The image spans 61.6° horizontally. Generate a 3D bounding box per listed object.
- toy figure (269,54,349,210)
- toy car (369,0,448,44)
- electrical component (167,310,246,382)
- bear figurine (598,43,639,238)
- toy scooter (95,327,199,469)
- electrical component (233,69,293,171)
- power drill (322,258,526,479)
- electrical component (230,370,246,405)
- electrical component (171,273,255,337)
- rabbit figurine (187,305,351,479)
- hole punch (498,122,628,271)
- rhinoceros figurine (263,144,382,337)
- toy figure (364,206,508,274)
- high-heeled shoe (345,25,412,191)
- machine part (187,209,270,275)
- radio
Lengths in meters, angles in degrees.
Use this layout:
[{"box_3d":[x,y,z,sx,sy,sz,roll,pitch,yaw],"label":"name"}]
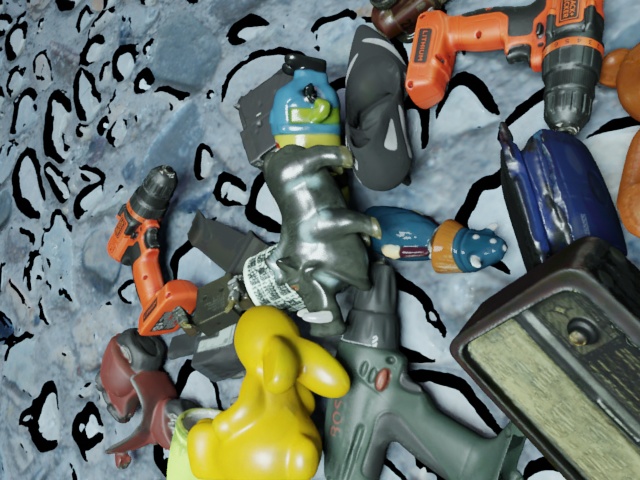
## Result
[{"box_3d":[-0.011,-0.107,0.591,0.089,0.082,0.180,5,97,17],"label":"toy figure"},{"box_3d":[0.147,-0.296,0.594,0.202,0.089,0.053,-32,61,18],"label":"toy car"},{"box_3d":[-0.124,0.129,0.649,0.119,0.047,0.075,-21,42,23],"label":"electrical component"},{"box_3d":[0.294,-0.097,0.433,0.120,0.132,0.195,-11,78,31],"label":"bear figurine"},{"box_3d":[-0.240,0.214,0.697,0.135,0.075,0.184,-48,63,12],"label":"toy scooter"},{"box_3d":[-0.042,-0.145,0.683,0.115,0.058,0.134,-32,63,22],"label":"electrical component"},{"box_3d":[0.099,0.148,0.510,0.208,0.086,0.232,16,88,29],"label":"power drill"},{"box_3d":[-0.067,0.171,0.635,0.094,0.021,0.063,-15,70,27],"label":"electrical component"},{"box_3d":[-0.121,0.073,0.627,0.102,0.045,0.078,-22,43,18],"label":"electrical component"},{"box_3d":[-0.053,0.145,0.533,0.162,0.122,0.173,-35,51,52],"label":"rabbit figurine"},{"box_3d":[0.214,-0.033,0.474,0.092,0.115,0.142,-13,71,19],"label":"hole punch"},{"box_3d":[-0.001,-0.002,0.521,0.112,0.073,0.190,-15,92,-11],"label":"rhinoceros figurine"},{"box_3d":[0.115,0.000,0.552,0.155,0.057,0.064,17,81,32],"label":"toy figure"},{"box_3d":[0.048,-0.160,0.582,0.086,0.145,0.249,-24,68,23],"label":"high-heeled shoe"},{"box_3d":[-0.121,0.013,0.700,0.139,0.039,0.084,32,100,31],"label":"machine part"},{"box_3d":[0.222,0.116,0.384,0.230,0.073,0.131,46,130,9],"label":"radio"}]
